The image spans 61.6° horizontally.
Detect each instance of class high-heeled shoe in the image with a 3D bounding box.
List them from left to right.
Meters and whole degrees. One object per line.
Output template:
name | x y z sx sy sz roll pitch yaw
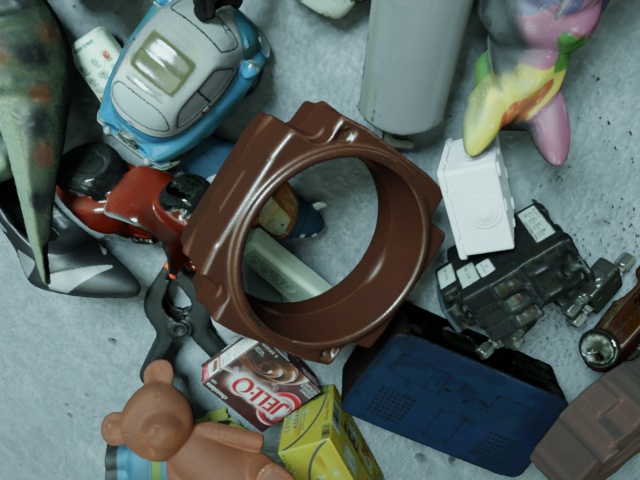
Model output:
high-heeled shoe | -0.282 -0.041 0.539 0.249 0.086 0.145 22 117 1

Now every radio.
radio | 0.150 0.168 0.608 0.229 0.073 0.131 23 115 -8

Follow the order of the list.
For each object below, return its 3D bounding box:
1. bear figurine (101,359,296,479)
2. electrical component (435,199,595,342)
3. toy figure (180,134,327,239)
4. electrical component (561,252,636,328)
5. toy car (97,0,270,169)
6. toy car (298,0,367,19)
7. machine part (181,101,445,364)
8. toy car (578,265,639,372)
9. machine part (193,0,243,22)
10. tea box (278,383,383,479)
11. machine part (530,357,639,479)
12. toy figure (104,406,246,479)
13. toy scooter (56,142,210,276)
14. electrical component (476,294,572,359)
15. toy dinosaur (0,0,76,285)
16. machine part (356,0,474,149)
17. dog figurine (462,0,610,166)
bear figurine | -0.136 0.226 0.571 0.196 0.132 0.120 44 76 -5
electrical component | 0.175 0.031 0.514 0.134 0.115 0.058 -34 104 20
toy figure | -0.064 -0.045 0.535 0.154 0.058 0.064 35 159 -11
electrical component | 0.280 0.045 0.539 0.094 0.021 0.063 -49 141 2
toy car | -0.120 -0.141 0.446 0.109 0.103 0.161 41 88 -6
toy car | 0.041 -0.272 0.410 0.073 0.056 0.201 22 116 -23
machine part | -0.001 -0.001 0.478 0.201 0.087 0.201 30 96 -35
toy car | 0.331 0.051 0.531 0.089 0.053 0.202 5 123 -39
machine part | -0.056 -0.231 0.406 0.039 0.139 0.084 27 155 10
tea box | 0.018 0.275 0.658 0.068 0.098 0.169 -20 111 14
machine part | 0.309 0.199 0.568 0.179 0.056 0.179 -21 137 -21
toy figure | -0.170 0.271 0.662 0.180 0.089 0.082 -2 121 -16
toy scooter | -0.173 -0.021 0.541 0.184 0.075 0.135 15 146 17
electrical component | 0.208 0.077 0.548 0.102 0.045 0.078 -27 135 -30
toy dinosaur | -0.286 -0.171 0.440 0.192 0.131 0.404 -34 112 0
machine part | 0.076 -0.171 0.418 0.079 0.079 0.243 7 138 2
dog figurine | 0.168 -0.165 0.391 0.108 0.191 0.219 4 101 -3
